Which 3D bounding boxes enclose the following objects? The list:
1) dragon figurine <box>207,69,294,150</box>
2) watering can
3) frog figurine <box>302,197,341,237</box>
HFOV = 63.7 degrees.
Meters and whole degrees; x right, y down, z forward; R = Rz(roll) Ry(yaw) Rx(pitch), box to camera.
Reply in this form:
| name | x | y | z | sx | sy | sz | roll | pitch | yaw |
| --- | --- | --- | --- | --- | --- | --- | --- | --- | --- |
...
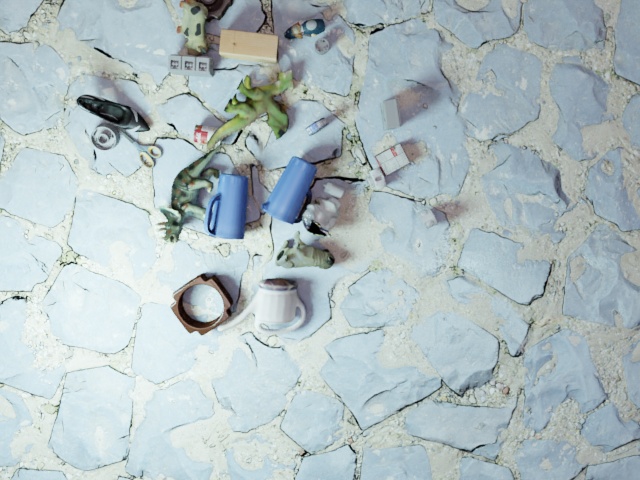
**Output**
| name | x | y | z | sx | sy | sz | roll | pitch | yaw |
| --- | --- | --- | --- | --- | --- | --- | --- | --- | --- |
| dragon figurine | -0.226 | -0.465 | 1.912 | 0.241 | 0.411 | 0.122 | 28 | -3 | -15 |
| watering can | -0.209 | 0.255 | 1.965 | 0.348 | 0.223 | 0.104 | 3 | 7 | -22 |
| frog figurine | 0.006 | -0.099 | 1.975 | 0.136 | 0.163 | 0.121 | 33 | -32 | -22 |
